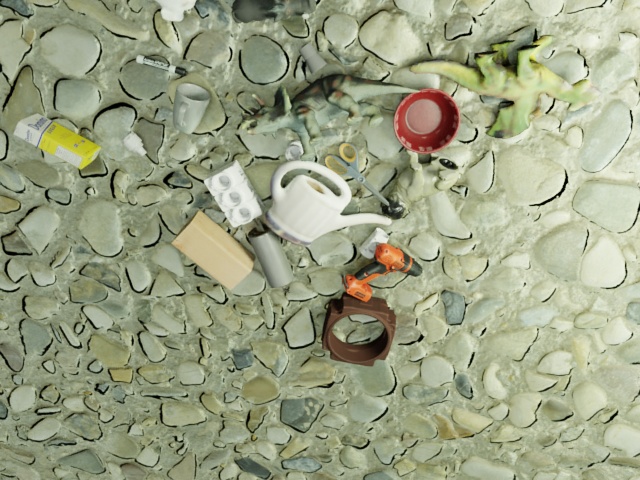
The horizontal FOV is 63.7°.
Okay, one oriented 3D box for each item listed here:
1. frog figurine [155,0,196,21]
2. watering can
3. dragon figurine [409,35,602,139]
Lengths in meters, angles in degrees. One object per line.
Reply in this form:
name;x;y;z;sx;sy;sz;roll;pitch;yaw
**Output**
frog figurine;-0.323;-0.564;1.124;0.137;0.124;0.158;18;104;-28
watering can;0.004;-0.068;1.349;0.344;0.106;0.221;32;114;-23
dragon figurine;0.432;-0.343;1.213;0.409;0.125;0.238;-5;123;18
